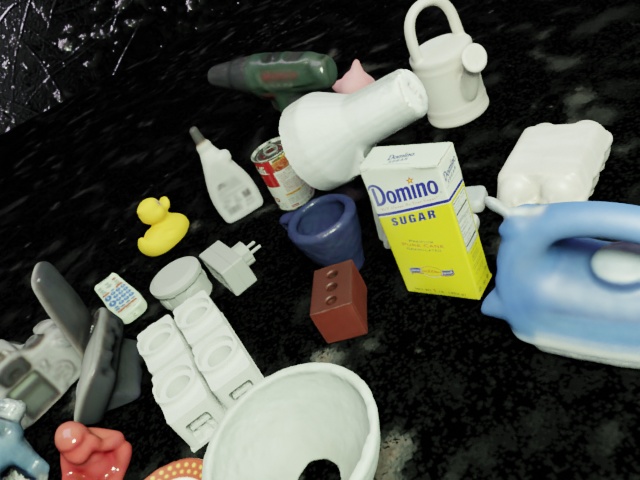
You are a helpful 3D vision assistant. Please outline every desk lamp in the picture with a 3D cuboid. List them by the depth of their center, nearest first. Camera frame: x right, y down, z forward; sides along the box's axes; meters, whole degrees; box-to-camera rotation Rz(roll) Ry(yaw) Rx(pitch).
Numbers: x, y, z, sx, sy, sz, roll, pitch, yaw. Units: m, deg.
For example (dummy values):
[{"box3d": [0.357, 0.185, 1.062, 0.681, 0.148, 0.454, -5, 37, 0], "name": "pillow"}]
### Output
[{"box3d": [0.078, -0.100, 0.710, 0.202, 0.214, 0.118, -5, 40, 31], "name": "desk lamp"}]

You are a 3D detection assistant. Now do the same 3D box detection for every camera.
[{"box3d": [-0.420, 0.172, 0.813, 0.136, 0.101, 0.143, 11, 50, 44], "name": "camera"}]

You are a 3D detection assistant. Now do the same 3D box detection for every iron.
[{"box3d": [0.261, 0.021, 0.477, 0.257, 0.142, 0.119, 4, 45, 40], "name": "iron"}]

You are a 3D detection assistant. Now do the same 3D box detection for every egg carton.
[{"box3d": [0.274, -0.081, 0.673, 0.107, 0.070, 0.150, 4, 45, 40], "name": "egg carton"}]

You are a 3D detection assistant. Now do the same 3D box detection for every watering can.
[{"box3d": [0.195, -0.281, 0.886, 0.172, 0.194, 0.101, 14, 52, 46], "name": "watering can"}]

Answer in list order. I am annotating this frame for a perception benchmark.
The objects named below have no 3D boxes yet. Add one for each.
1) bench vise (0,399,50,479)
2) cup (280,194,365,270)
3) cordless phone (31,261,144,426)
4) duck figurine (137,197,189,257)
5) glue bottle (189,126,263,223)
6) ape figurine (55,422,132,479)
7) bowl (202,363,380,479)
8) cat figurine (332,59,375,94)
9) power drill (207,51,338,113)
[{"box3d": [-0.418, 0.246, 0.600, 0.121, 0.220, 0.207, -14, 36, 21], "name": "bench vise"}, {"box3d": [0.007, 0.003, 0.733, 0.117, 0.095, 0.092, 4, 45, 39], "name": "cup"}, {"box3d": [-0.308, 0.125, 0.715, 0.094, 0.185, 0.147, -29, 33, -1], "name": "cordless phone"}, {"box3d": [-0.288, -0.030, 1.002, 0.077, 0.086, 0.105, 1, 43, 37], "name": "duck figurine"}, {"box3d": [-0.164, -0.113, 0.942, 0.078, 0.173, 0.037, -31, 33, -3], "name": "glue bottle"}, {"box3d": [-0.250, 0.231, 0.615, 0.078, 0.092, 0.076, -38, 34, -14], "name": "ape figurine"}, {"box3d": [-0.015, 0.196, 0.506, 0.167, 0.075, 0.167, -19, 34, 14], "name": "bowl"}, {"box3d": [0.085, -0.258, 1.007, 0.067, 0.118, 0.127, -42, 35, -20], "name": "cat figurine"}, {"box3d": [-0.061, -0.230, 0.994, 0.228, 0.209, 0.076, -8, 38, 28], "name": "power drill"}]
